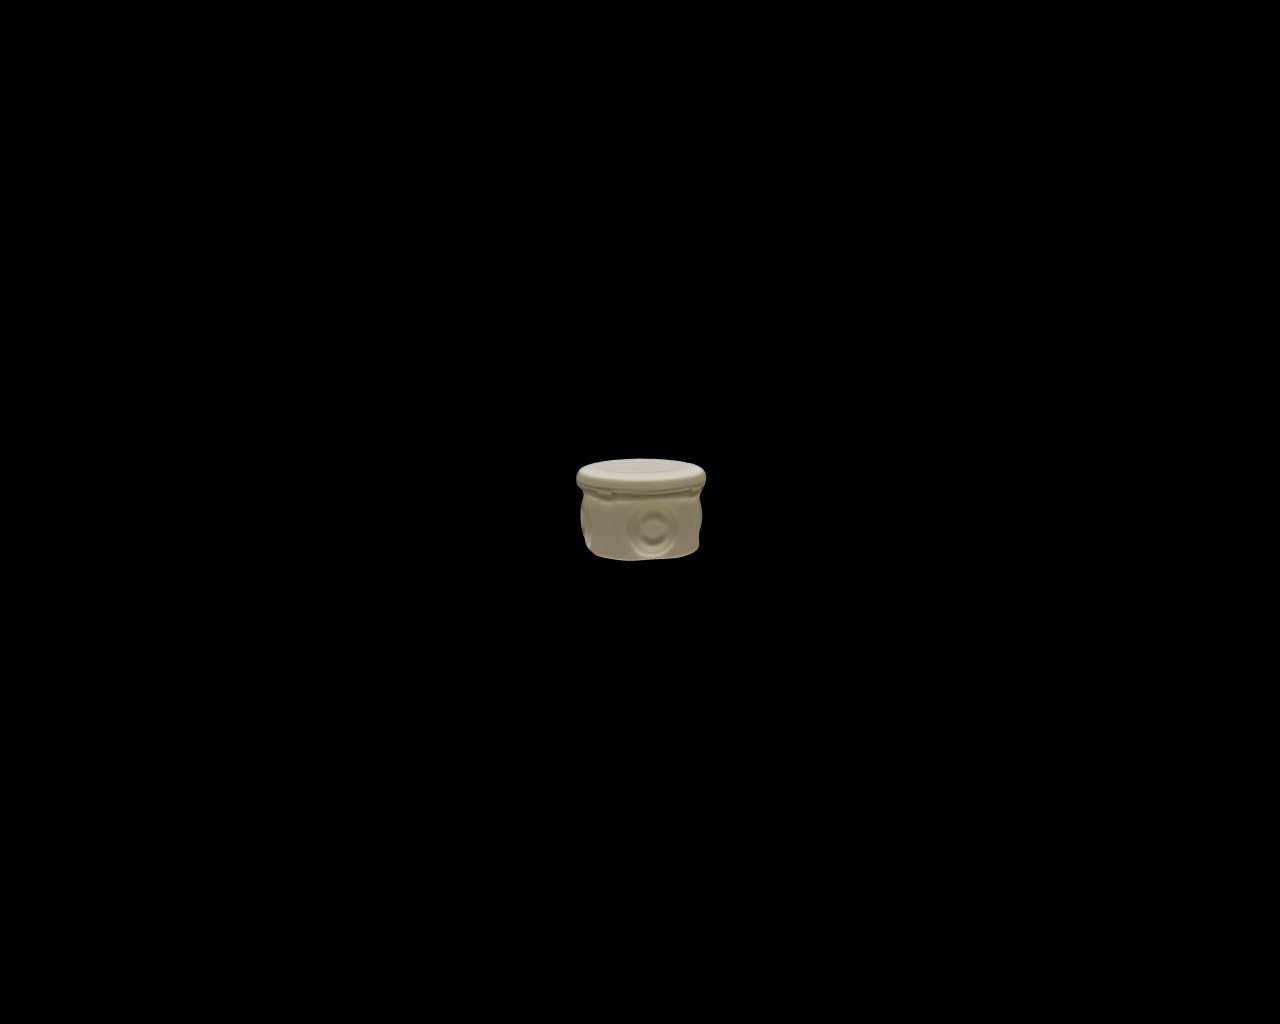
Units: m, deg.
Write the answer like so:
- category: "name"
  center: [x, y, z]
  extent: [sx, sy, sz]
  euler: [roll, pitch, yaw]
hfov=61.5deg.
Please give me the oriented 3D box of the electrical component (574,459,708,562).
- category: "electrical component"
  center: [0.001, -0.003, 0.650]
  extent: [0.080, 0.051, 0.080]
  euler: [0, 12, 0]
